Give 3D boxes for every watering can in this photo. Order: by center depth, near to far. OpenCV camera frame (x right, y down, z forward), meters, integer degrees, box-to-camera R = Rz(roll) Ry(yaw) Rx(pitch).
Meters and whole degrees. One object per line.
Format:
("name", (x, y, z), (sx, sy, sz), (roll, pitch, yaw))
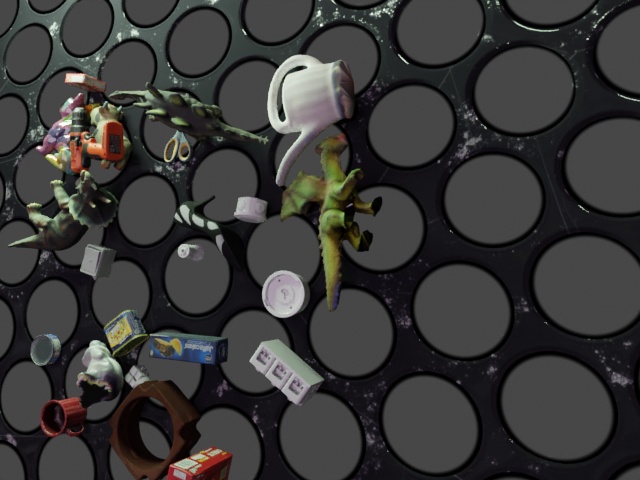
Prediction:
("watering can", (-0.021, -0.303, 1.238), (0.223, 0.103, 0.353), (-10, 69, 19))

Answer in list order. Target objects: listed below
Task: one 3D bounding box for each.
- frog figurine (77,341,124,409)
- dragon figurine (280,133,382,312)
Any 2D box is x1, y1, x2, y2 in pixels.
("frog figurine", (-0.572, 0.342, 1.362), (0.122, 0.163, 0.134), (-12, 120, 3))
("dragon figurine", (0.004, -0.061, 1.220), (0.244, 0.121, 0.411), (16, 86, 39))
